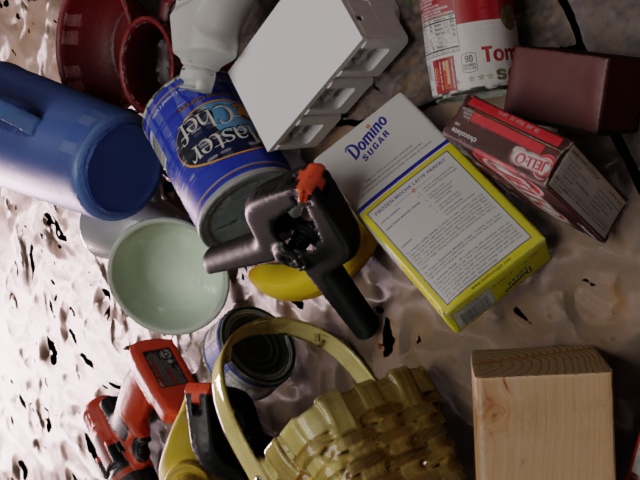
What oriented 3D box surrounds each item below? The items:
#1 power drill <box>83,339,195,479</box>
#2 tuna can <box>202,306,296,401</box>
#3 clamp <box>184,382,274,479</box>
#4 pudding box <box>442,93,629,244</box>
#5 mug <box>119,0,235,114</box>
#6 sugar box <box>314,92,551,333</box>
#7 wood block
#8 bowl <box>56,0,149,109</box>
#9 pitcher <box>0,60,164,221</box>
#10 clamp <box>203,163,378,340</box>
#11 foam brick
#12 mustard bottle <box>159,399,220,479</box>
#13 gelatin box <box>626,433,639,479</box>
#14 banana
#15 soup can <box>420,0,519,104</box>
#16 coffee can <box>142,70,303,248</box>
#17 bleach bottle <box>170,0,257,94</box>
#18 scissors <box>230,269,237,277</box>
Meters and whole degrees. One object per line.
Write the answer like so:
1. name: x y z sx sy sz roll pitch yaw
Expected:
1. power drill: -0.192 0.215 1.181 0.184 0.057 0.188 55 132 27
2. tuna can: -0.066 0.105 1.001 0.034 0.085 0.086 -44 64 41
3. clamp: -0.073 0.197 0.948 0.039 0.171 0.120 -12 42 30
4. pudding box: 0.147 -0.048 0.719 0.090 0.113 0.039 35 95 40
5. mug: -0.135 -0.181 1.032 0.093 0.081 0.117 25 115 43
6. sugar box: 0.082 -0.024 0.814 0.093 0.048 0.176 -38 58 -1
7. wood block: 0.155 0.185 0.743 0.091 0.090 0.206 -3 96 6
8. bowl: -0.221 -0.205 1.143 0.162 0.055 0.162 11 105 47
9. pitcher: -0.279 -0.103 1.081 0.243 0.149 0.145 20 124 40
10. clamp: -0.027 0.002 0.861 0.165 0.036 0.210 19 150 12
11. foam brick: 0.174 -0.103 0.725 0.078 0.052 0.051 18 110 44
12. mustard bottle: -0.116 0.205 1.012 0.191 0.058 0.096 -86 -5 -82
13. gelatin box: 0.244 0.160 0.707 0.073 0.030 0.089 27 116 41
14. banana: -0.001 0.016 0.954 0.198 0.037 0.069 -40 53 43
15. soup can: 0.109 -0.155 0.776 0.069 0.068 0.102 -6 93 48
16. coffee can: -0.090 -0.073 0.975 0.140 0.102 0.103 58 134 32
17. bleach bottle: -0.077 -0.252 0.926 0.103 0.067 0.251 16 94 49
18. scissors: -0.098 0.007 1.072 0.202 0.016 0.096 -39 66 44
